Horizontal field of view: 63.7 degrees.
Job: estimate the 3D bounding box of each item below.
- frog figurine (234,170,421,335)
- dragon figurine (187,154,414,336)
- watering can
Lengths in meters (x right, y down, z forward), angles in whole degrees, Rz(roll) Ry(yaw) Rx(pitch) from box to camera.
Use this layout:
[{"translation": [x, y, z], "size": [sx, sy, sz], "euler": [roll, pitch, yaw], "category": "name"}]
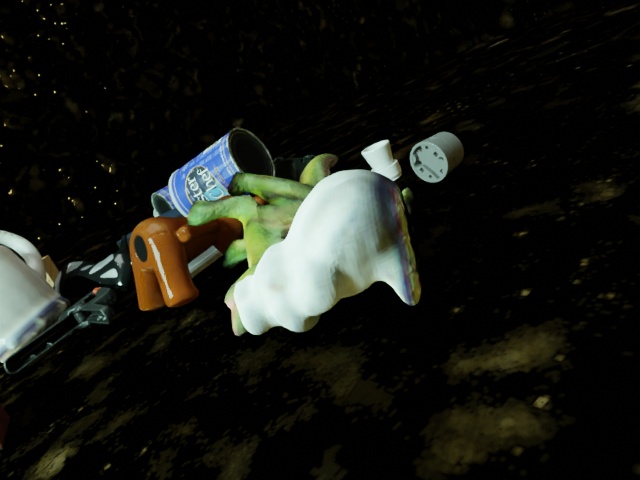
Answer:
[{"translation": [-0.001, 0.009, 0.431], "size": [0.159, 0.120, 0.141], "euler": [-11, 38, 12], "category": "frog figurine"}, {"translation": [0.002, -0.032, 0.641], "size": [0.243, 0.120, 0.418], "euler": [7, 35, 33], "category": "dragon figurine"}, {"translation": [-0.525, 0.100, 0.779], "size": [0.103, 0.223, 0.353], "euler": [-42, 12, 20], "category": "watering can"}]
